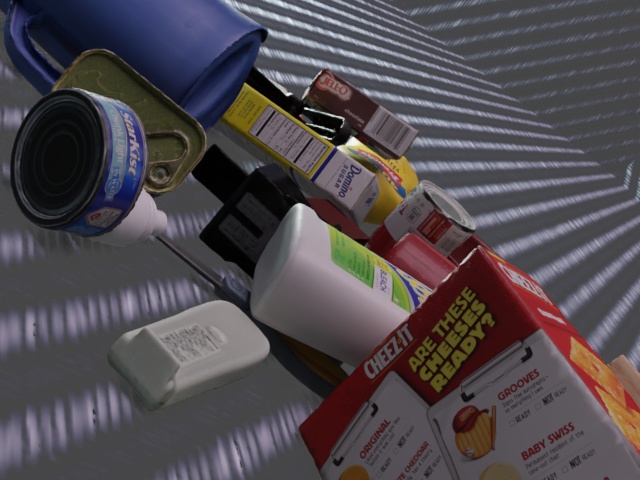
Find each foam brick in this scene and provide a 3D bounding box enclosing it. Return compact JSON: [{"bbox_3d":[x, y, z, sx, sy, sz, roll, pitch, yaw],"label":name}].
[{"bbox_3d":[-0.006,0.001,0.865,0.053,0.051,0.078,44,16,17],"label":"foam brick"}]

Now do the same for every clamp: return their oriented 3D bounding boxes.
[{"bbox_3d":[-0.022,-0.118,1.040,0.165,0.036,0.210,36,-3,19],"label":"clamp"}]

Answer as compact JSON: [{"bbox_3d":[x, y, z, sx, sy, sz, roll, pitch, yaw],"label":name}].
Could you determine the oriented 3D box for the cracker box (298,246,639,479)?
[{"bbox_3d":[0.100,0.136,0.581,0.072,0.164,0.214,27,23,-43],"label":"cracker box"}]

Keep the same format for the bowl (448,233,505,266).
[{"bbox_3d":[0.148,0.042,1.083,0.162,0.055,0.162,37,18,-14],"label":"bowl"}]

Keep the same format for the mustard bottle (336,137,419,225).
[{"bbox_3d":[0.049,-0.060,1.117,0.096,0.058,0.191,43,18,1],"label":"mustard bottle"}]

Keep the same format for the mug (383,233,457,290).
[{"bbox_3d":[0.080,0.052,0.885,0.081,0.093,0.117,39,-12,9],"label":"mug"}]

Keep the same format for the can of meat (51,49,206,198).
[{"bbox_3d":[-0.132,-0.074,0.724,0.102,0.057,0.084,39,-11,-9],"label":"can of meat"}]

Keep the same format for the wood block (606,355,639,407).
[{"bbox_3d":[0.279,0.208,0.865,0.206,0.090,0.090,54,-2,35],"label":"wood block"}]

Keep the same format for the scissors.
[{"bbox_3d":[-0.050,0.037,0.745,0.202,0.016,0.096,43,16,6],"label":"scissors"}]

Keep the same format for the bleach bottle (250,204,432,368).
[{"bbox_3d":[0.076,0.071,0.728,0.250,0.068,0.102,29,19,-11],"label":"bleach bottle"}]

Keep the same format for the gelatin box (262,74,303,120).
[{"bbox_3d":[-0.067,-0.156,1.149,0.089,0.030,0.073,29,20,-34],"label":"gelatin box"}]

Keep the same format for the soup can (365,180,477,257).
[{"bbox_3d":[0.082,0.005,0.957,0.068,0.102,0.068,36,19,-15],"label":"soup can"}]

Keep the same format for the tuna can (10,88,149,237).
[{"bbox_3d":[-0.144,-0.046,0.632,0.033,0.086,0.086,13,33,-54],"label":"tuna can"}]

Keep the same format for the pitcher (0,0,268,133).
[{"bbox_3d":[-0.176,-0.181,0.844,0.243,0.145,0.149,39,5,5],"label":"pitcher"}]

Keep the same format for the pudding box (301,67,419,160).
[{"bbox_3d":[0.037,-0.124,1.058,0.113,0.039,0.090,36,2,-6],"label":"pudding box"}]

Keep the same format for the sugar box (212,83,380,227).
[{"bbox_3d":[-0.029,-0.082,0.948,0.176,0.048,0.093,33,-4,9],"label":"sugar box"}]
